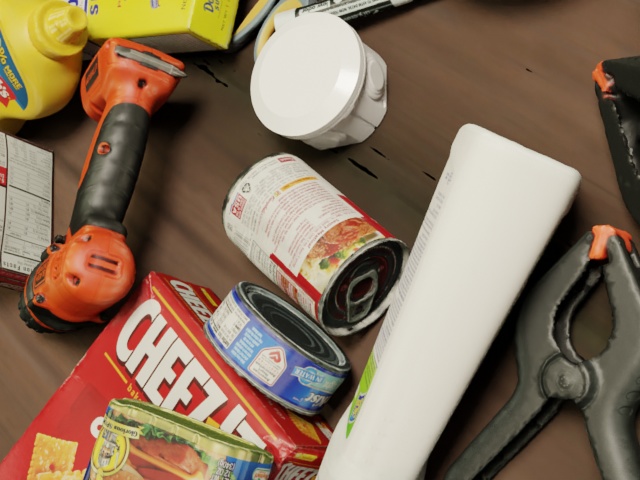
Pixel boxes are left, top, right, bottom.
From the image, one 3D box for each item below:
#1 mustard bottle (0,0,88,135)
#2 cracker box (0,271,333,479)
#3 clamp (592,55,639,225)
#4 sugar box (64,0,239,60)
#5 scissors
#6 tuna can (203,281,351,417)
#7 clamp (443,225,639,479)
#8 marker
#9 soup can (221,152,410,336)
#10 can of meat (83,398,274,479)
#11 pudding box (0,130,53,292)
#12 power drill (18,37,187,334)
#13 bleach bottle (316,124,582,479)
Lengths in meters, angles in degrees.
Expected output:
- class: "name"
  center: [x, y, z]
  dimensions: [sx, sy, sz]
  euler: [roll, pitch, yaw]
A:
- class: "mustard bottle"
  center: [-0.226, -0.133, 0.789]
  dimensions: [0.192, 0.058, 0.096]
  euler: [-15, 99, 47]
- class: "cracker box"
  center: [-0.109, 0.153, 0.663]
  dimensions: [0.214, 0.072, 0.164]
  euler: [-52, 56, 10]
- class: "clamp"
  center: [0.179, -0.028, 0.493]
  dimensions: [0.036, 0.165, 0.210]
  euler: [-6, 51, -8]
- class: "sugar box"
  center: [-0.131, -0.183, 0.775]
  dimensions: [0.177, 0.048, 0.093]
  euler: [5, 80, 39]
- class: "scissors"
  center: [0.003, -0.189, 0.717]
  dimensions: [0.202, 0.016, 0.096]
  euler: [-40, 61, 18]
- class: "tuna can"
  center: [-0.024, 0.062, 0.624]
  dimensions: [0.086, 0.086, 0.034]
  euler: [43, 100, 34]
- class: "clamp"
  center: [0.123, 0.078, 0.552]
  dimensions: [0.120, 0.039, 0.171]
  euler: [3, 81, 29]
- class: "marker"
  center: [0.028, -0.152, 0.678]
  dimensions: [0.121, 0.020, 0.020]
  euler: [-13, 70, 21]
- class: "soup can"
  center: [-0.004, 0.001, 0.638]
  dimensions: [0.102, 0.068, 0.068]
  euler: [41, 101, 35]
- class: "can of meat"
  center: [-0.081, 0.139, 0.573]
  dimensions: [0.102, 0.057, 0.084]
  euler: [15, 83, 31]
- class: "pudding box"
  center: [-0.240, -0.025, 0.788]
  dimensions: [0.039, 0.089, 0.113]
  euler: [-12, 70, 28]
- class: "power drill"
  center: [-0.153, -0.029, 0.728]
  dimensions: [0.185, 0.057, 0.187]
  euler: [-23, 54, 60]
- class: "bleach bottle"
  center: [0.055, 0.064, 0.575]
  dimensions: [0.068, 0.102, 0.251]
  euler: [25, 99, 3]
